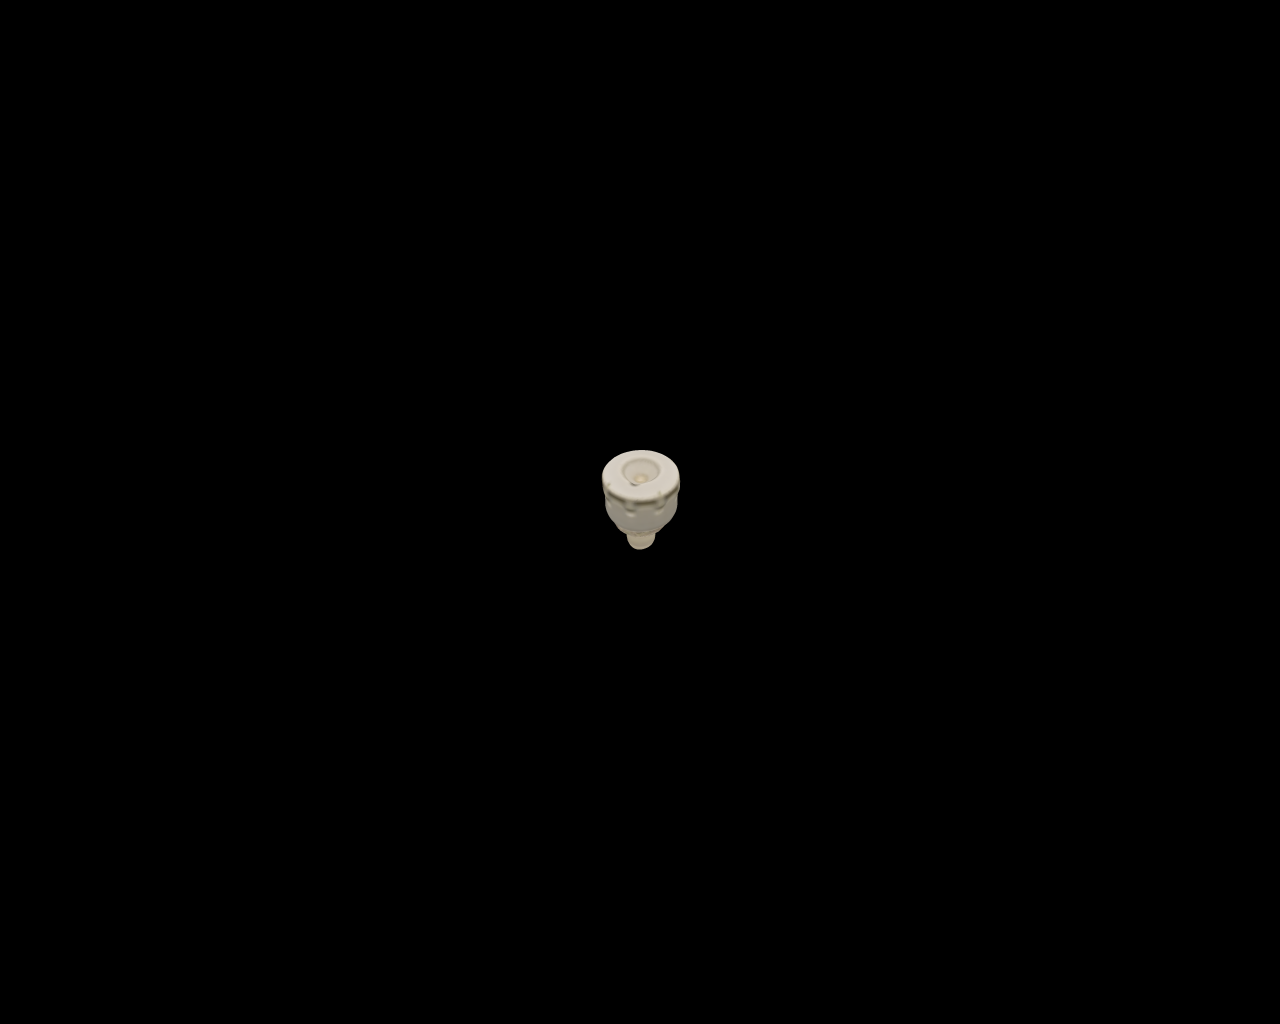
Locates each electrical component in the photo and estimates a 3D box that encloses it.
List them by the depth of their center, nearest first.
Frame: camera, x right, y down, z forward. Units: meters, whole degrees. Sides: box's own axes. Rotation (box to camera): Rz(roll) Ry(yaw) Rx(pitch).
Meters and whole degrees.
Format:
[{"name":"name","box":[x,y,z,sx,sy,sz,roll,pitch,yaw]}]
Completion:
[{"name":"electrical component","box":[0.001,-0.003,0.650,0.048,0.062,0.048,0,42,0]}]
